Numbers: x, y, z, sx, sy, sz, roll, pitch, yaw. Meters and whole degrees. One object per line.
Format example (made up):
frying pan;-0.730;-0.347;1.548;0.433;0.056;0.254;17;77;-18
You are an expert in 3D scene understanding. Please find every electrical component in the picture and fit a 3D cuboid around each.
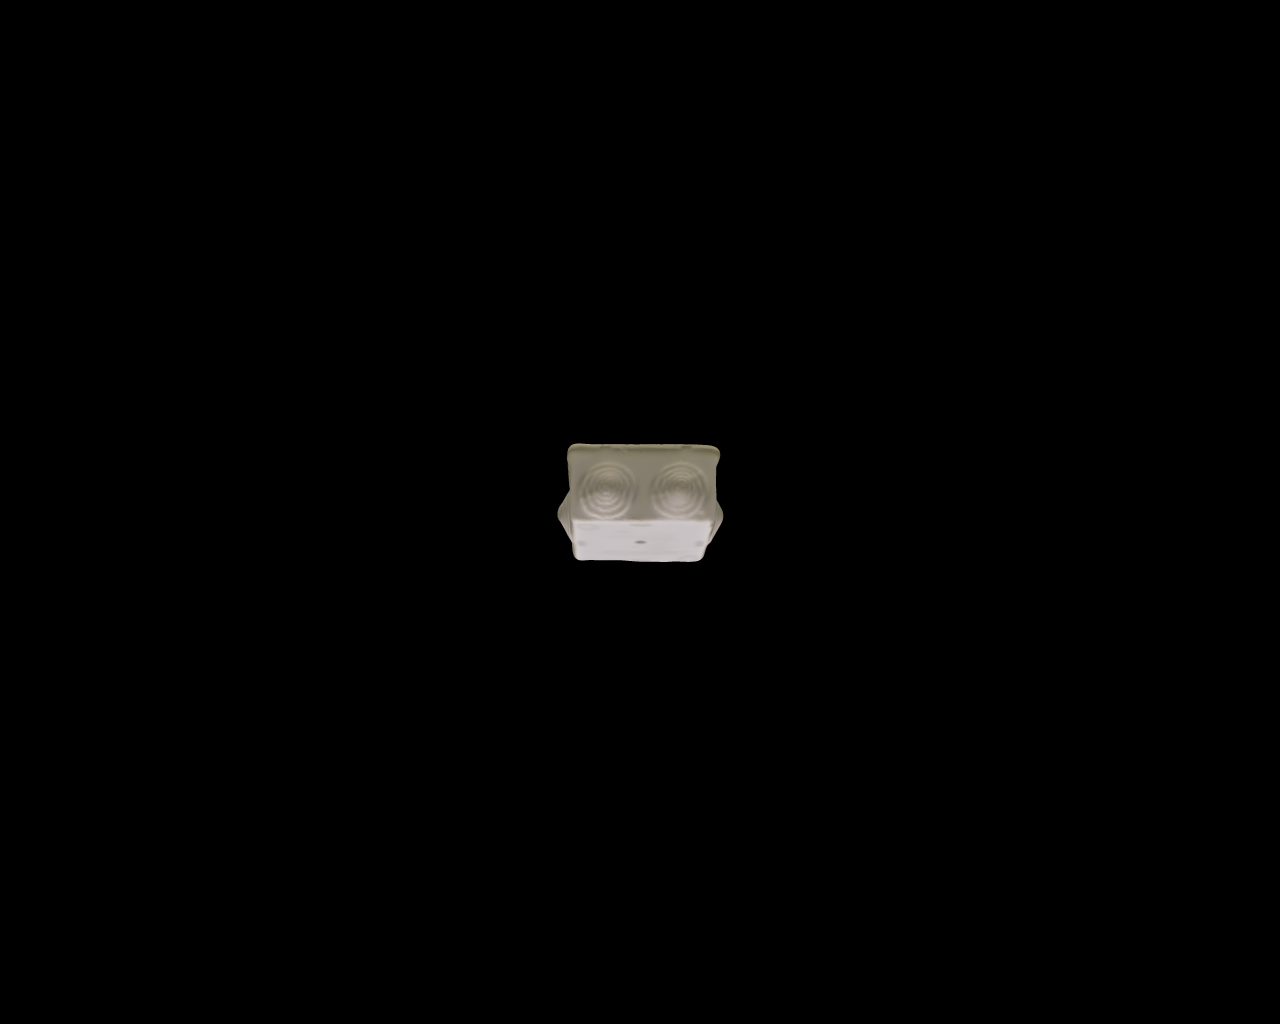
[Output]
electrical component;0.001;-0.003;0.650;0.100;0.048;0.099;1;-19;-2
